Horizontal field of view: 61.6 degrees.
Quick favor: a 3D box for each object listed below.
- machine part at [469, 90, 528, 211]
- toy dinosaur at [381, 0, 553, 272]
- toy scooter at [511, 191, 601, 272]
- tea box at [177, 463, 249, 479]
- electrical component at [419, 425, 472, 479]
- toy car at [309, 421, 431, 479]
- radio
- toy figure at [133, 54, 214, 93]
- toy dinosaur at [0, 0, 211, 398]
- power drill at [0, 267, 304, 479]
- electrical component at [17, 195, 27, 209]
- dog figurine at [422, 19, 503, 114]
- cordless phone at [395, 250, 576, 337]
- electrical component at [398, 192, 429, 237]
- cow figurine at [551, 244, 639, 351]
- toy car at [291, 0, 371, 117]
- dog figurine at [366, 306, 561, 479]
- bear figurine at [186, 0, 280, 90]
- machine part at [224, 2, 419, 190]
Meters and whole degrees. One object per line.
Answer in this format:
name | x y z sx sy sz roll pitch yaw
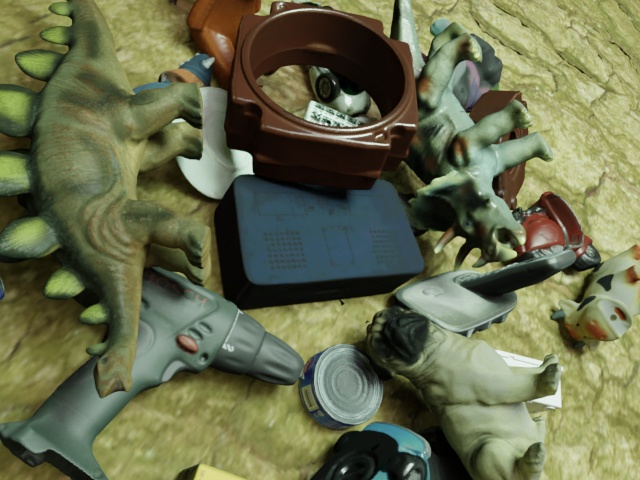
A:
machine part | 0.262 -0.129 0.786 0.179 0.056 0.179 -16 110 -54
toy dinosaur | 0.148 -0.147 0.684 0.131 0.192 0.405 13 45 -62
toy scooter | 0.345 -0.015 0.819 0.184 0.075 0.135 -1 66 -34
tea box | -0.091 0.277 0.421 0.098 0.068 0.170 26 54 -16
electrical component | 0.144 0.266 0.567 0.115 0.058 0.134 5 63 -30
toy car | 0.044 0.253 0.491 0.162 0.109 0.102 -39 105 -29
radio | -0.001 -0.002 0.617 0.229 0.073 0.131 -2 65 -32
toy figure | -0.174 -0.162 0.610 0.064 0.057 0.154 29 53 18
toy dinosaur | -0.201 -0.091 0.473 0.199 0.105 0.471 -3 58 -16
power drill | -0.143 0.124 0.466 0.232 0.086 0.207 37 57 -6
electrical component | -0.241 -0.045 0.520 0.078 0.045 0.102 40 53 -8
dog figurine | 0.198 -0.206 0.820 0.191 0.108 0.219 17 62 -25
cordless phone | 0.191 0.062 0.621 0.146 0.184 0.088 -13 77 -34
electrical component | 0.118 -0.035 0.732 0.094 0.021 0.063 -8 69 -32
cow figurine | 0.425 0.087 0.793 0.085 0.127 0.195 53 38 4
toy car | 0.008 -0.262 0.771 0.073 0.056 0.202 -19 74 -29
dog figurine | 0.131 0.166 0.549 0.191 0.121 0.172 10 78 22
bear figurine | -0.083 -0.299 0.649 0.132 0.196 0.120 50 49 1
machine part | 0.001 -0.163 0.593 0.201 0.087 0.201 8 59 -11
